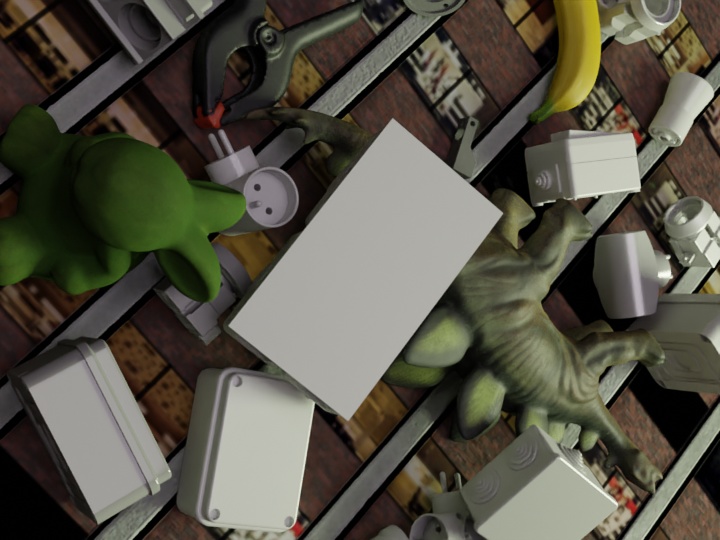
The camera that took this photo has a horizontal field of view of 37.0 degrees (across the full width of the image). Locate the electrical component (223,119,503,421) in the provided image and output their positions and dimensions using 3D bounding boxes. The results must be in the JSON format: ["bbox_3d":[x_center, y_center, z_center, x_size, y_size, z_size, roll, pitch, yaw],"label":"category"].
[{"bbox_3d":[0.000,0.000,0.775,0.105,0.060,0.186,40,78,-9],"label":"electrical component"}]

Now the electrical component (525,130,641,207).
[{"bbox_3d":[0.193,-0.093,0.959,0.096,0.062,0.061,-9,92,-30],"label":"electrical component"}]

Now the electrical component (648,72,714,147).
[{"bbox_3d":[0.308,-0.153,1.041,0.044,0.044,0.065,38,75,-23],"label":"electrical component"}]

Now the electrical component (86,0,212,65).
[{"bbox_3d":[-0.166,-0.217,0.760,0.121,0.079,0.063,53,43,-17],"label":"electrical component"}]

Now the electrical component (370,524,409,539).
[{"bbox_3d":[0.016,0.231,0.855,0.046,0.040,0.040,-23,99,-23],"label":"electrical component"}]

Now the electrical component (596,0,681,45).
[{"bbox_3d":[0.262,-0.248,1.010,0.078,0.057,0.058,21,77,-27],"label":"electrical component"}]

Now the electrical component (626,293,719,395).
[{"bbox_3d":[0.313,0.066,0.990,0.057,0.113,0.078,-42,107,-21],"label":"electrical component"}]

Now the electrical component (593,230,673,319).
[{"bbox_3d":[0.261,0.002,1.003,0.079,0.044,0.077,-9,92,-30],"label":"electrical component"}]

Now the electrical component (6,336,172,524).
[{"bbox_3d":[-0.183,0.105,0.726,0.057,0.078,0.113,-29,102,-25],"label":"electrical component"}]

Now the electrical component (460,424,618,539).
[{"bbox_3d":[0.140,0.181,0.854,0.100,0.048,0.100,-44,122,10],"label":"electrical component"}]

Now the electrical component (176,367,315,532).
[{"bbox_3d":[-0.083,0.131,0.793,0.078,0.057,0.113,13,81,-29],"label":"electrical component"}]

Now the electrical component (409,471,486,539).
[{"bbox_3d":[0.080,0.206,0.887,0.077,0.044,0.079,15,59,-42],"label":"electrical component"}]

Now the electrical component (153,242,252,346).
[{"bbox_3d":[-0.113,0.013,0.790,0.055,0.048,0.066,-43,107,-16],"label":"electrical component"}]

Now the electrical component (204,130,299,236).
[{"bbox_3d":[-0.088,-0.066,0.789,0.044,0.077,0.079,-31,102,-27],"label":"electrical component"}]

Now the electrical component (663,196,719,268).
[{"bbox_3d":[0.325,-0.038,1.042,0.055,0.048,0.066,49,66,-26],"label":"electrical component"}]
